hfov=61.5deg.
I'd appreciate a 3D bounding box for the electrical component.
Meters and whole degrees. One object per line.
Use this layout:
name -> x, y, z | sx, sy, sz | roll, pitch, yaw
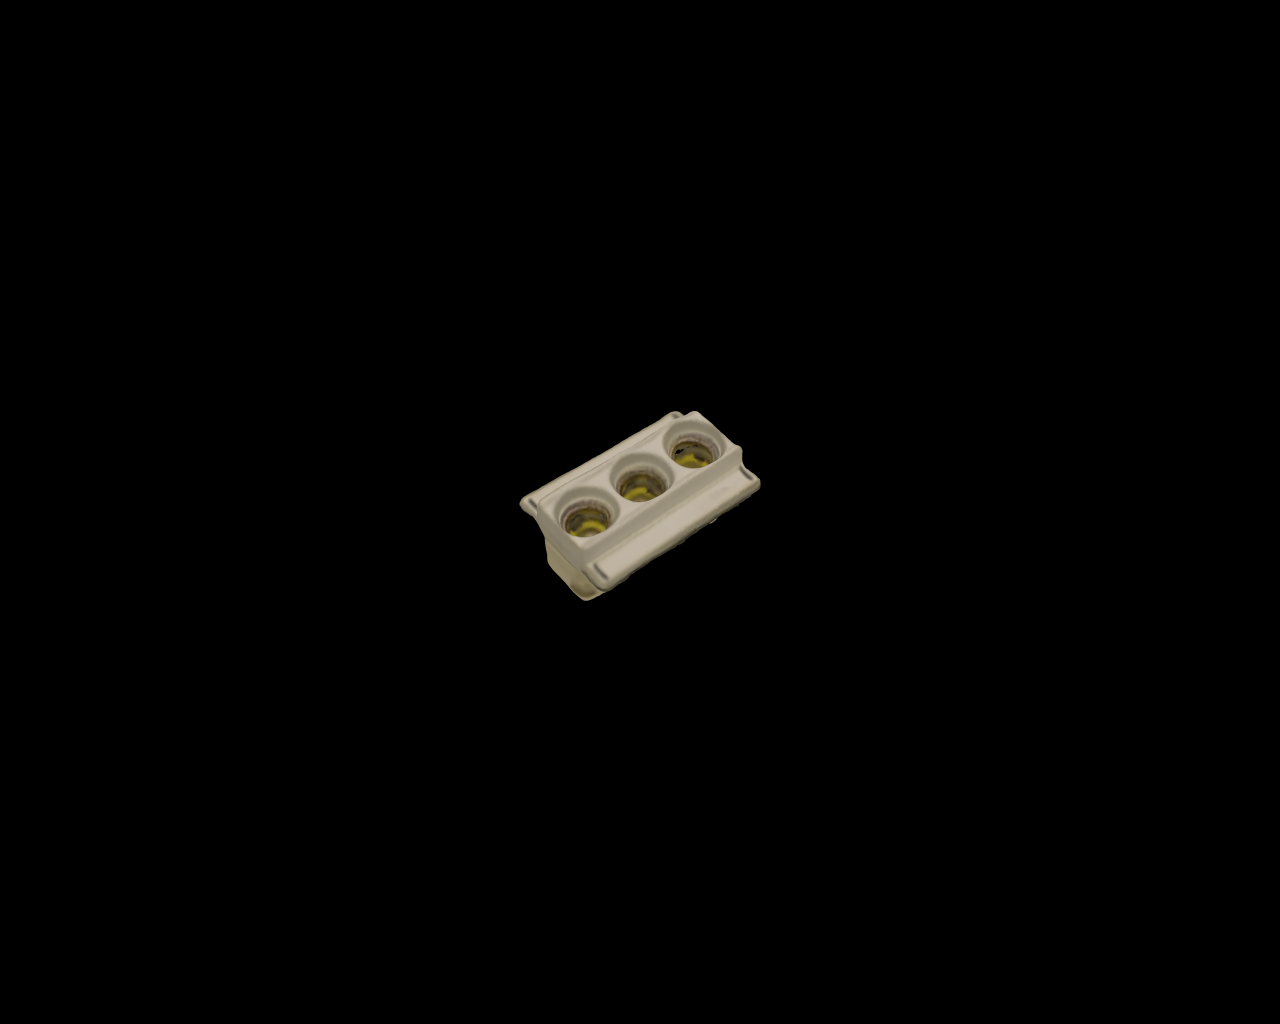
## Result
electrical component -> 0.001, -0.003, 0.650 | 0.121, 0.063, 0.079 | -33, 58, -24
